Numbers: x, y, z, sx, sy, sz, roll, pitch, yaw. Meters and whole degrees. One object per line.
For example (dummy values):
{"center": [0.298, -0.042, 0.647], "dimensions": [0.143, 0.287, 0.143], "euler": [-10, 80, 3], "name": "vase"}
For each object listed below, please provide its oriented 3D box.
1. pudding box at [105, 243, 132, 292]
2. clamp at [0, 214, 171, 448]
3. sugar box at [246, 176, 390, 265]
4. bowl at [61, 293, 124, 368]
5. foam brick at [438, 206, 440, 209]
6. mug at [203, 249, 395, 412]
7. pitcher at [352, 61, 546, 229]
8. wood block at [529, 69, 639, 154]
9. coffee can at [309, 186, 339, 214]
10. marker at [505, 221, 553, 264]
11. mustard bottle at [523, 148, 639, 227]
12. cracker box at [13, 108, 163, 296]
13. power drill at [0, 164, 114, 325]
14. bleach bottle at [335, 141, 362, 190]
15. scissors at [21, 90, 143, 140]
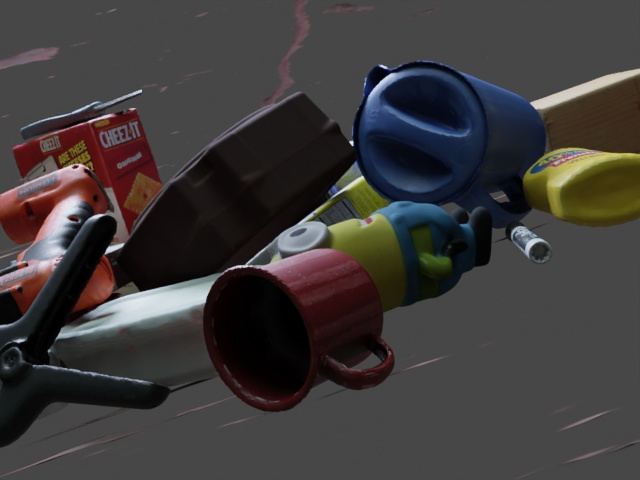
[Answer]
{"center": [-0.225, 0.035, 0.999], "dimensions": [0.090, 0.039, 0.113], "euler": [-12, 7, 26], "name": "pudding box"}
{"center": [-0.206, 0.097, 0.769], "dimensions": [0.210, 0.165, 0.036], "euler": [-37, -36, 7], "name": "clamp"}
{"center": [-0.007, 0.002, 1.007], "dimensions": [0.094, 0.048, 0.176], "euler": [-38, 2, 42], "name": "sugar box"}
{"center": [-0.244, 0.099, 0.947], "dimensions": [0.162, 0.055, 0.162], "euler": [-17, 8, 2], "name": "bowl"}
{"center": [0.089, -0.027, 1.128], "dimensions": [0.053, 0.051, 0.078], "euler": [-18, 8, -16], "name": "foam brick"}
{"center": [-0.004, 0.057, 0.671], "dimensions": [0.117, 0.093, 0.081], "euler": [27, 28, 32], "name": "mug"}
{"center": [0.147, -0.092, 1.056], "dimensions": [0.145, 0.149, 0.242], "euler": [4, 5, 28], "name": "pitcher"}
{"center": [0.305, -0.129, 1.231], "dimensions": [0.205, 0.091, 0.090], "euler": [-21, 10, -32], "name": "wood block"}
{"center": [0.003, -0.047, 1.252], "dimensions": [0.103, 0.103, 0.140], "euler": [-12, 9, 29], "name": "coffee can"}
{"center": [0.171, 0.001, 0.883], "dimensions": [0.020, 0.020, 0.121], "euler": [-16, 8, 3], "name": "marker"}
{"center": [0.236, -0.052, 0.965], "dimensions": [0.096, 0.058, 0.191], "euler": [-15, 8, -1], "name": "mustard bottle"}
{"center": [-0.231, -0.020, 1.153], "dimensions": [0.165, 0.214, 0.071], "euler": [-9, 12, 45], "name": "cracker box"}
{"center": [-0.256, 0.019, 0.917], "dimensions": [0.184, 0.057, 0.187], "euler": [-19, 33, 9], "name": "power drill"}
{"center": [0.090, -0.082, 1.206], "dimensions": [0.103, 0.068, 0.250], "euler": [-19, -10, 30], "name": "bleach bottle"}
{"center": [-0.257, -0.130, 1.122], "dimensions": [0.096, 0.016, 0.202], "euler": [-21, 8, -24], "name": "scissors"}
